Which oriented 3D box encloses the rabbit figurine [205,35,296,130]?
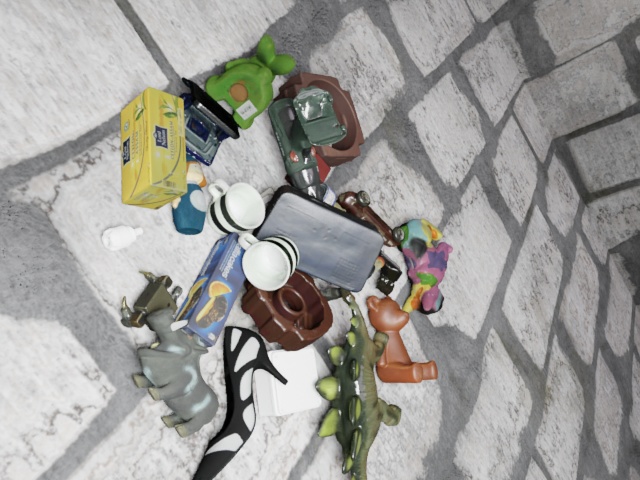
[{"bbox_3d":[-0.134,-0.333,1.077,0.121,0.159,0.170,39,33,-18],"label":"rabbit figurine"}]

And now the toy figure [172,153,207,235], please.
[{"bbox_3d":[-0.225,-0.085,0.928,0.064,0.058,0.154,73,11,-70],"label":"toy figure"}]

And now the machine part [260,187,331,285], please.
[{"bbox_3d":[-0.035,-0.007,1.084,0.243,0.079,0.079,53,43,-18],"label":"machine part"}]

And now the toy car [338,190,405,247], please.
[{"bbox_3d":[0.116,-0.039,1.254,0.202,0.089,0.053,44,46,-29],"label":"toy car"}]

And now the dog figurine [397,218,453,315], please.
[{"bbox_3d":[0.249,0.079,1.340,0.191,0.108,0.219,44,49,-27],"label":"dog figurine"}]

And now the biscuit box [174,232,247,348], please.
[{"bbox_3d":[-0.176,0.082,0.906,0.062,0.059,0.203,43,47,-27],"label":"biscuit box"}]

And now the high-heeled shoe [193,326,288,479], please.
[{"bbox_3d":[-0.160,0.256,0.859,0.145,0.086,0.249,37,59,7],"label":"high-heeled shoe"}]

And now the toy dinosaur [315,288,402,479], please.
[{"bbox_3d":[0.068,0.320,1.008,0.198,0.105,0.471,8,73,-60],"label":"toy dinosaur"}]

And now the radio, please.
[{"bbox_3d":[-0.002,-0.003,1.012,0.229,0.131,0.073,23,14,-15],"label":"radio"}]

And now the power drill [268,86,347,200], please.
[{"bbox_3d":[-0.020,-0.176,1.004,0.086,0.207,0.232,-20,85,-14],"label":"power drill"}]

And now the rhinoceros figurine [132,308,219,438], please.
[{"bbox_3d":[-0.207,0.193,0.786,0.112,0.073,0.190,-30,106,-31],"label":"rhinoceros figurine"}]

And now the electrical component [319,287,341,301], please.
[{"bbox_3d":[0.017,0.112,1.101,0.094,0.063,0.021,7,69,-47],"label":"electrical component"}]

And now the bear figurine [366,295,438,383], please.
[{"bbox_3d":[0.176,0.214,1.189,0.120,0.132,0.196,17,68,-53],"label":"bear figurine"}]

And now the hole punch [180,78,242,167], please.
[{"bbox_3d":[-0.215,-0.211,0.980,0.142,0.092,0.116,36,20,-30],"label":"hole punch"}]

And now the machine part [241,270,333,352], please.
[{"bbox_3d":[-0.059,0.120,0.985,0.179,0.056,0.179,30,34,-23],"label":"machine part"}]

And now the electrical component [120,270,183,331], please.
[{"bbox_3d":[-0.260,0.095,0.826,0.078,0.045,0.102,69,33,-47],"label":"electrical component"}]

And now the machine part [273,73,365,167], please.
[{"bbox_3d":[-0.002,-0.268,1.223,0.201,0.087,0.201,-12,85,-49],"label":"machine part"}]

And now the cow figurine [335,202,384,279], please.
[{"bbox_3d":[0.053,0.007,1.175,0.194,0.085,0.127,62,35,-9],"label":"cow figurine"}]

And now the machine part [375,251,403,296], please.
[{"bbox_3d":[0.159,0.078,1.266,0.084,0.039,0.139,50,25,-10],"label":"machine part"}]

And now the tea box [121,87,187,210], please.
[{"bbox_3d":[-0.270,-0.145,0.869,0.068,0.098,0.169,9,66,-46],"label":"tea box"}]
